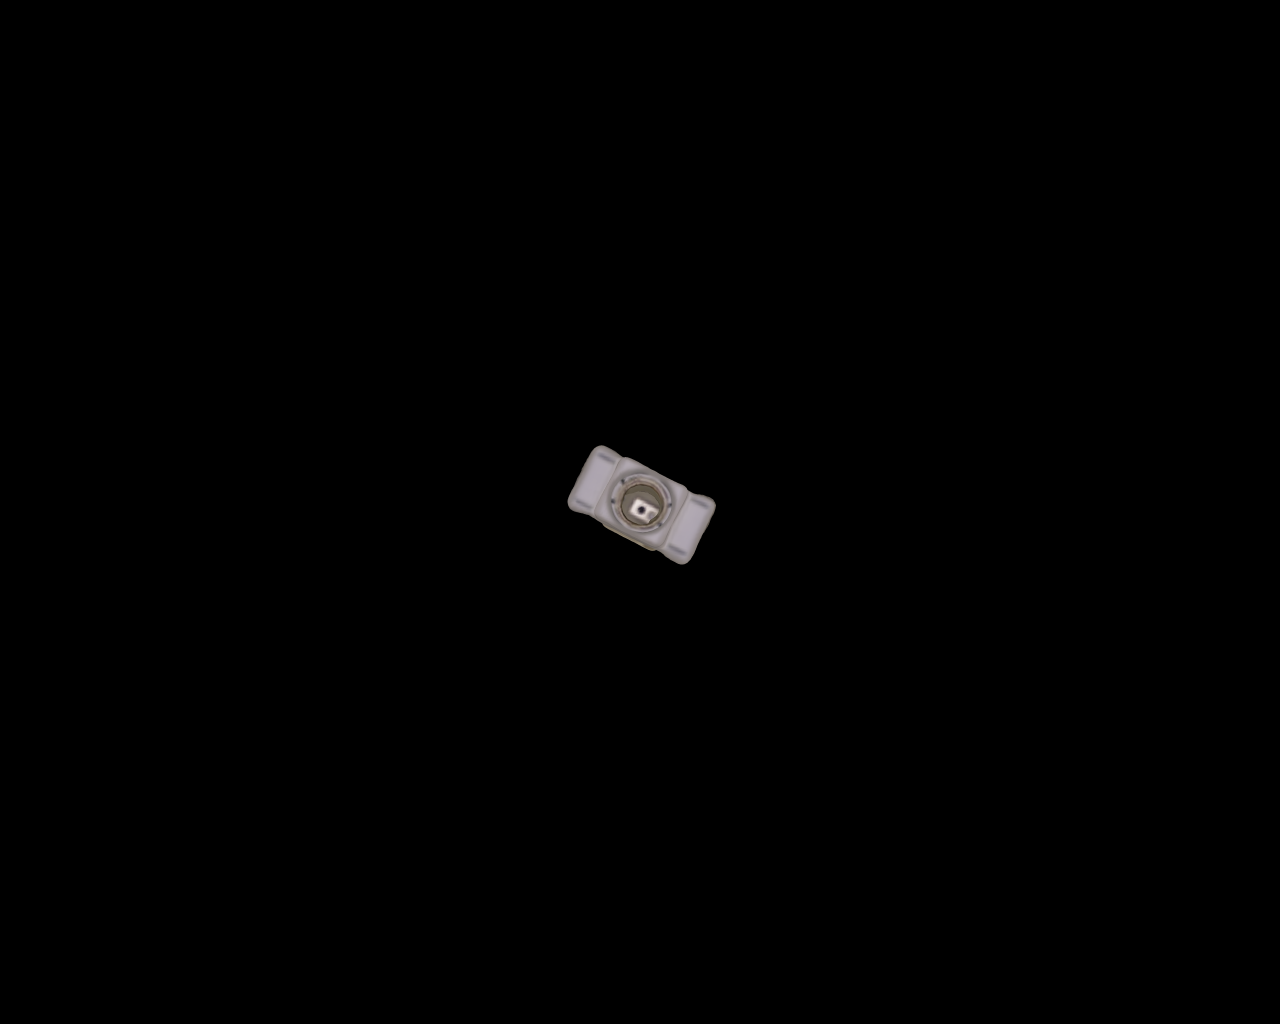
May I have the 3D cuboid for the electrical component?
[{"bbox_3d":[0.001,-0.003,0.650,0.081,0.042,0.063,28,-7,4],"label":"electrical component"}]
